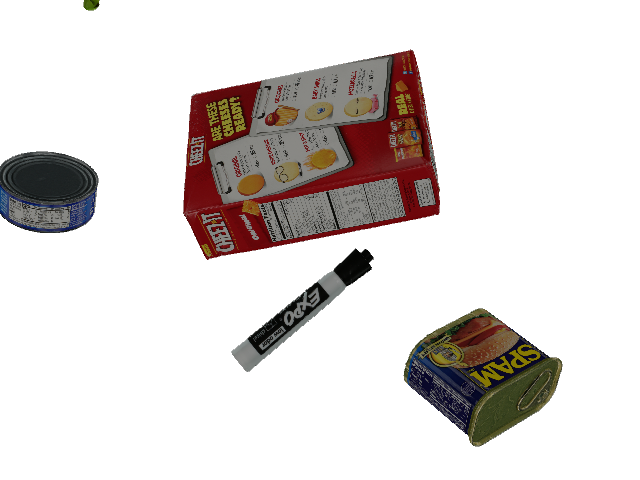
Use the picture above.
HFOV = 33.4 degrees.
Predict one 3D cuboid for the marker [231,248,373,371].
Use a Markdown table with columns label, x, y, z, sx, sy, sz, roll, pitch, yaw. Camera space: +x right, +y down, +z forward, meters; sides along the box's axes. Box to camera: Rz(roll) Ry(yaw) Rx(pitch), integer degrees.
| label | x | y | z | sx | sy | sz | roll | pitch | yaw |
| --- | --- | --- | --- | --- | --- | --- | --- | --- | --- |
| marker | -0.011 | 0.048 | 0.757 | 0.121 | 0.020 | 0.020 | -40 | 4 | -4 |

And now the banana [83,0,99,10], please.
| label | x | y | z | sx | sy | sz | roll | pitch | yaw |
| --- | --- | --- | --- | --- | --- | --- | --- | --- | --- |
| banana | -0.234 | -0.217 | 0.772 | 0.198 | 0.069 | 0.037 | 15 | -37 | 17 |

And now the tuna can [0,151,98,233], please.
| label | x | y | z | sx | sy | sz | roll | pitch | yaw |
| --- | --- | --- | --- | --- | --- | --- | --- | --- | --- |
| tuna can | -0.239 | -0.042 | 0.933 | 0.086 | 0.034 | 0.086 | 9 | 32 | -6 |

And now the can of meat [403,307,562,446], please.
| label | x | y | z | sx | sy | sz | roll | pitch | yaw |
| --- | --- | --- | --- | --- | --- | --- | --- | --- | --- |
| can of meat | 0.132 | 0.109 | 0.875 | 0.101 | 0.057 | 0.084 | -22 | 44 | -33 |

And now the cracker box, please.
| label | x | y | z | sx | sy | sz | roll | pitch | yaw |
| --- | --- | --- | --- | --- | --- | --- | --- | --- | --- |
| cracker box | -0.008 | -0.077 | 0.953 | 0.214 | 0.164 | 0.072 | -11 | -45 | 8 |
